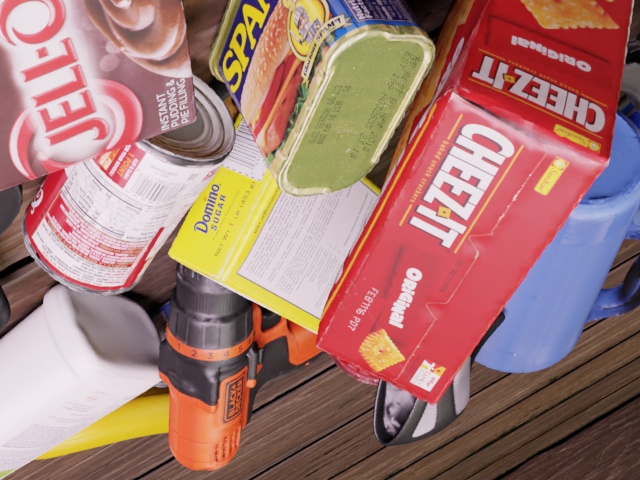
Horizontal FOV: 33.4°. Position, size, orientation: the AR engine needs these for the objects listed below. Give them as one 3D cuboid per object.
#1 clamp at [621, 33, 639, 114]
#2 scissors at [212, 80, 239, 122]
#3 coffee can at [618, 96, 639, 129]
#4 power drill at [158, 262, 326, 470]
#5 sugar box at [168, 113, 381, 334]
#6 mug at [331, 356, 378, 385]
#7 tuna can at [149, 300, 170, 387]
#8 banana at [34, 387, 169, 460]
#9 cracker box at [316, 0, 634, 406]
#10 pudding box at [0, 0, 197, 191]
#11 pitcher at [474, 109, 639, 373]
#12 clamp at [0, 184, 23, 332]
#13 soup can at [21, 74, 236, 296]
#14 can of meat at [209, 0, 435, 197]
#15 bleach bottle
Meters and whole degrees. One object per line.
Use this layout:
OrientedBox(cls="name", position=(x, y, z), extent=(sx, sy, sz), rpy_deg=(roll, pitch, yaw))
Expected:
OrientedBox(cls="clamp", position=(0.206, -0.123, 0.623), extent=(0.209, 0.036, 0.165), rpy_deg=(14, 130, -19))
OrientedBox(cls="scissors", position=(0.016, -0.092, 0.590), extent=(0.201, 0.016, 0.096), rpy_deg=(-27, 158, -9))
OrientedBox(cls="coffee can", position=(0.301, -0.054, 0.865), extent=(0.102, 0.140, 0.103), rpy_deg=(-26, 157, -12))
OrientedBox(cls="power drill", position=(-0.025, 0.040, 0.693), extent=(0.187, 0.057, 0.184), rpy_deg=(-28, 138, -42))
OrientedBox(cls="sugar box", position=(-0.004, 0.001, 0.604), extent=(0.093, 0.048, 0.176), rpy_deg=(-62, 150, -6))
OrientedBox(cls="mug", position=(0.063, 0.060, 0.857), extent=(0.117, 0.093, 0.081), rpy_deg=(7, 148, 3))
OrientedBox(cls="tuna can", position=(-0.092, 0.069, 0.768), extent=(0.086, 0.034, 0.086), rpy_deg=(-26, 157, -12))
OrientedBox(cls="banana", position=(-0.153, 0.145, 0.847), extent=(0.070, 0.037, 0.197), rpy_deg=(-44, 155, 24))
OrientedBox(cls="cracker box", position=(0.078, -0.056, 0.503), extent=(0.213, 0.072, 0.164), rpy_deg=(-65, 180, -45))
OrientedBox(cls="pudding box", position=(-0.098, -0.080, 0.404), extent=(0.090, 0.039, 0.113), rpy_deg=(-23, 139, -19))
OrientedBox(cls="pitcher", position=(0.183, -0.002, 0.838), extent=(0.149, 0.145, 0.243), rpy_deg=(-35, 158, -21))
OrientedBox(cls="clamp", position=(-0.195, 0.004, 0.495), extent=(0.120, 0.039, 0.172), rpy_deg=(-19, 149, -36))
OrientedBox(cls="soup can", position=(-0.093, -0.029, 0.514), extent=(0.068, 0.068, 0.102), rpy_deg=(-7, 148, -45))
OrientedBox(cls="can of meat", position=(-0.001, -0.082, 0.478), extent=(0.057, 0.084, 0.102), rpy_deg=(-6, 142, -31))
OrientedBox(cls="bleach bottle", position=(-0.221, 0.124, 0.687), extent=(0.251, 0.068, 0.102), rpy_deg=(-35, 157, 15))
